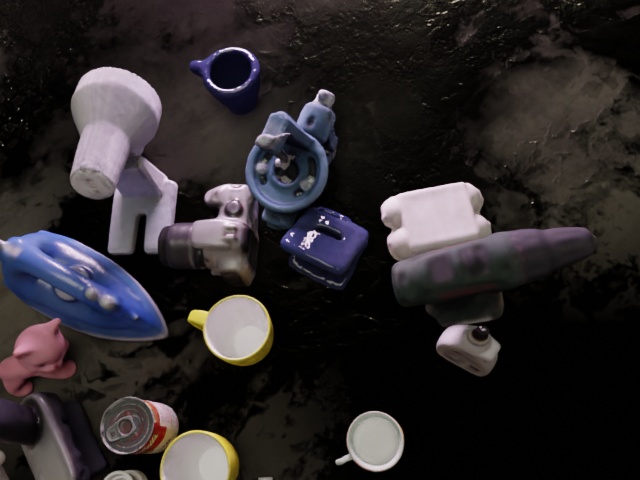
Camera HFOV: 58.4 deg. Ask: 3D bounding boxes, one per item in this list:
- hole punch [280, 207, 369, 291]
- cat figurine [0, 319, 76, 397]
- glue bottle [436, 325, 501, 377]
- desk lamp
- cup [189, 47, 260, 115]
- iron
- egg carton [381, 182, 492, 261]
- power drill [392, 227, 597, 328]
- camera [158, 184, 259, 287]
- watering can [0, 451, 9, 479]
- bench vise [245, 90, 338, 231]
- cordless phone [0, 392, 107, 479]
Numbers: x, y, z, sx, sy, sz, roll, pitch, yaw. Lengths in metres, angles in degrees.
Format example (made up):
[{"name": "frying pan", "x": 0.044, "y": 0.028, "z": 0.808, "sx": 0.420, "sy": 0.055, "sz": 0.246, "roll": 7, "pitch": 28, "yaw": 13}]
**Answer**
[{"name": "hole punch", "x": 0.008, "y": 0.003, "z": 0.823, "sx": 0.108, "sy": 0.091, "sz": 0.101, "roll": 25, "pitch": 74, "yaw": 13}, {"name": "cat figurine", "x": -0.399, "y": 0.161, "z": 0.788, "sx": 0.128, "sy": 0.118, "sz": 0.067, "roll": -24, "pitch": 69, "yaw": -4}, {"name": "glue bottle", "x": 0.191, "y": 0.131, "z": 0.716, "sx": 0.078, "sy": 0.173, "sz": 0.037, "roll": 30, "pitch": 75, "yaw": 15}, {"name": "desk lamp", "x": -0.281, "y": -0.106, "z": 0.823, "sx": 0.118, "sy": 0.214, "sz": 0.203, "roll": -3, "pitch": 70, "yaw": 4}, {"name": "cup", "x": -0.147, "y": -0.250, "z": 0.927, "sx": 0.117, "sy": 0.095, "sz": 0.092, "roll": 14, "pitch": 72, "yaw": 10}, {"name": "iron", "x": -0.341, "y": 0.064, "z": 0.805, "sx": 0.258, "sy": 0.141, "sz": 0.119, "roll": 24, "pitch": 74, "yaw": 13}, {"name": "egg carton", "x": 0.168, "y": -0.023, "z": 0.830, "sx": 0.150, "sy": 0.069, "sz": 0.107, "roll": -12, "pitch": 69, "yaw": 1}, {"name": "power drill", "x": 0.204, "y": 0.049, "z": 0.726, "sx": 0.229, "sy": 0.208, "sz": 0.075, "roll": -11, "pitch": 69, "yaw": 1}, {"name": "camera", "x": -0.163, "y": -0.010, "z": 0.838, "sx": 0.136, "sy": 0.101, "sz": 0.143, "roll": 0, "pitch": 70, "yaw": 5}, {"name": "watering can", "x": -0.433, "y": 0.340, "z": 0.684, "sx": 0.101, "sy": 0.194, "sz": 0.173, "roll": -2, "pitch": 70, "yaw": 5}, {"name": "bench vise", "x": -0.045, "y": -0.139, "z": 0.811, "sx": 0.121, "sy": 0.220, "sz": 0.207, "roll": 4, "pitch": 70, "yaw": 7}, {"name": "cordless phone", "x": -0.361, "y": 0.260, "z": 0.712, "sx": 0.094, "sy": 0.185, "sz": 0.147, "roll": -36, "pitch": 71, "yaw": -8}]
